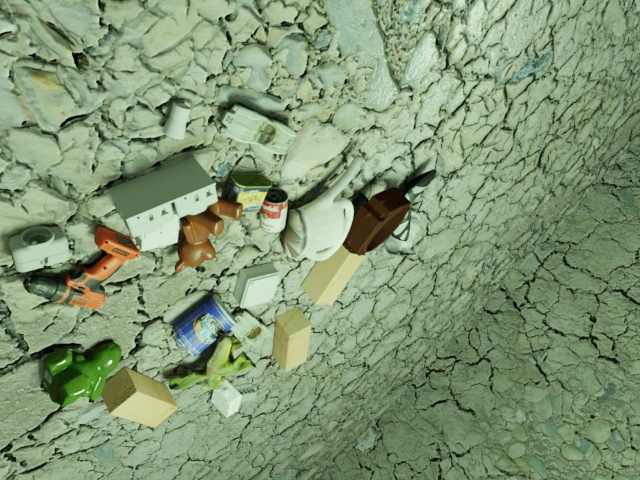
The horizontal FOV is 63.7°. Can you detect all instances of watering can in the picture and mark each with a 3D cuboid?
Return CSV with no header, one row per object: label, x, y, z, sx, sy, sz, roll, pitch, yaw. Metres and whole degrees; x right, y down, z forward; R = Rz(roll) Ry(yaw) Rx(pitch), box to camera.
watering can,0.004,-0.071,1.416,0.226,0.106,0.339,-16,134,-33

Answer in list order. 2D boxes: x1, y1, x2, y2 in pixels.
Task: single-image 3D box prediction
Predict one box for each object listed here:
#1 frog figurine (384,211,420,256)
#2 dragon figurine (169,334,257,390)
frog figurine,0.285,-0.025,1.785,0.137,0.122,0.160,7,85,-39
dragon figurine,-0.326,0.377,1.505,0.244,0.124,0.402,-31,157,-9
